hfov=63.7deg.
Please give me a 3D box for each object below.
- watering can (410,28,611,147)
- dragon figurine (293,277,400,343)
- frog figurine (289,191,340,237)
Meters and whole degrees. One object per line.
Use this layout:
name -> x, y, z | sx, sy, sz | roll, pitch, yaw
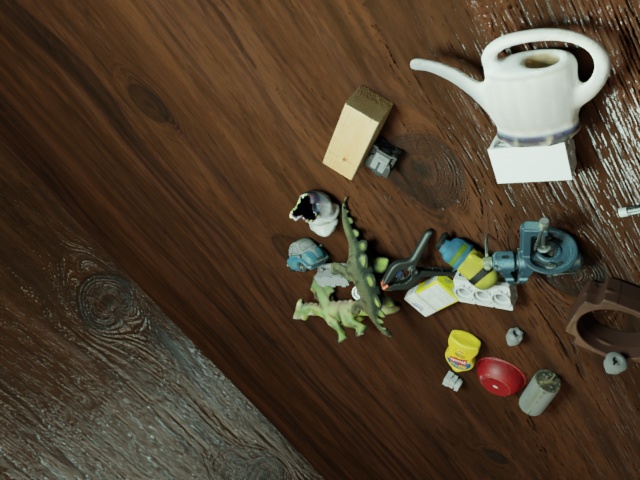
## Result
watering can -> 0.355, -0.281, 0.974 | 0.348, 0.106, 0.220 | 4, 133, 36
dragon figurine -> 0.062, 0.216, 1.793 | 0.404, 0.124, 0.241 | -32, 100, 37
frog figurine -> 0.005, -0.077, 1.532 | 0.136, 0.124, 0.158 | -15, 157, 38
